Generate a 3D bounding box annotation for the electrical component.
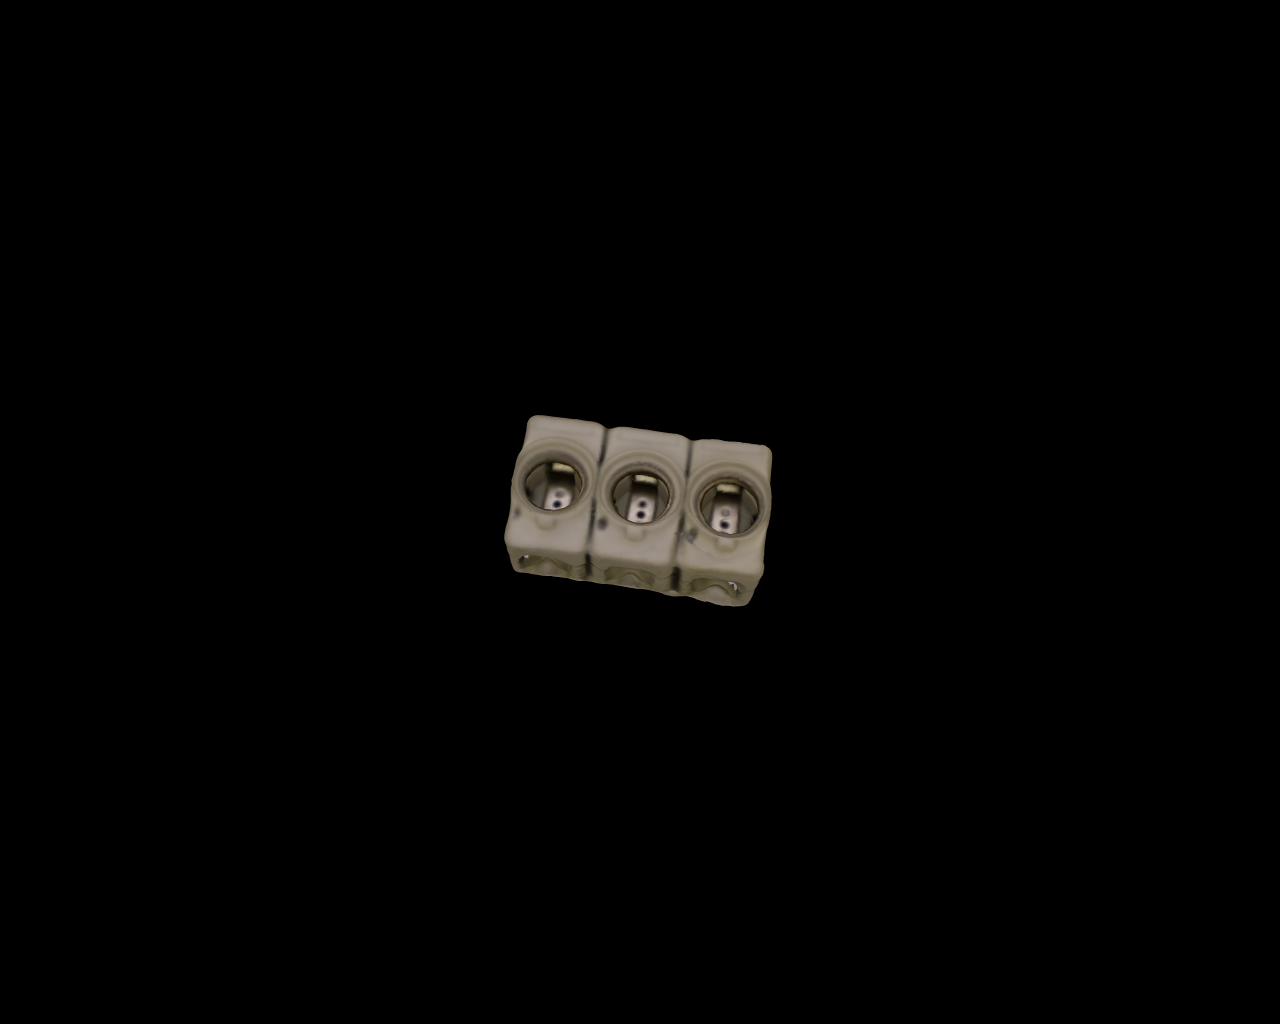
[{"bbox_3d":[0.001,-0.003,0.650,0.150,0.089,0.061,8,-23,3],"label":"electrical component"}]
